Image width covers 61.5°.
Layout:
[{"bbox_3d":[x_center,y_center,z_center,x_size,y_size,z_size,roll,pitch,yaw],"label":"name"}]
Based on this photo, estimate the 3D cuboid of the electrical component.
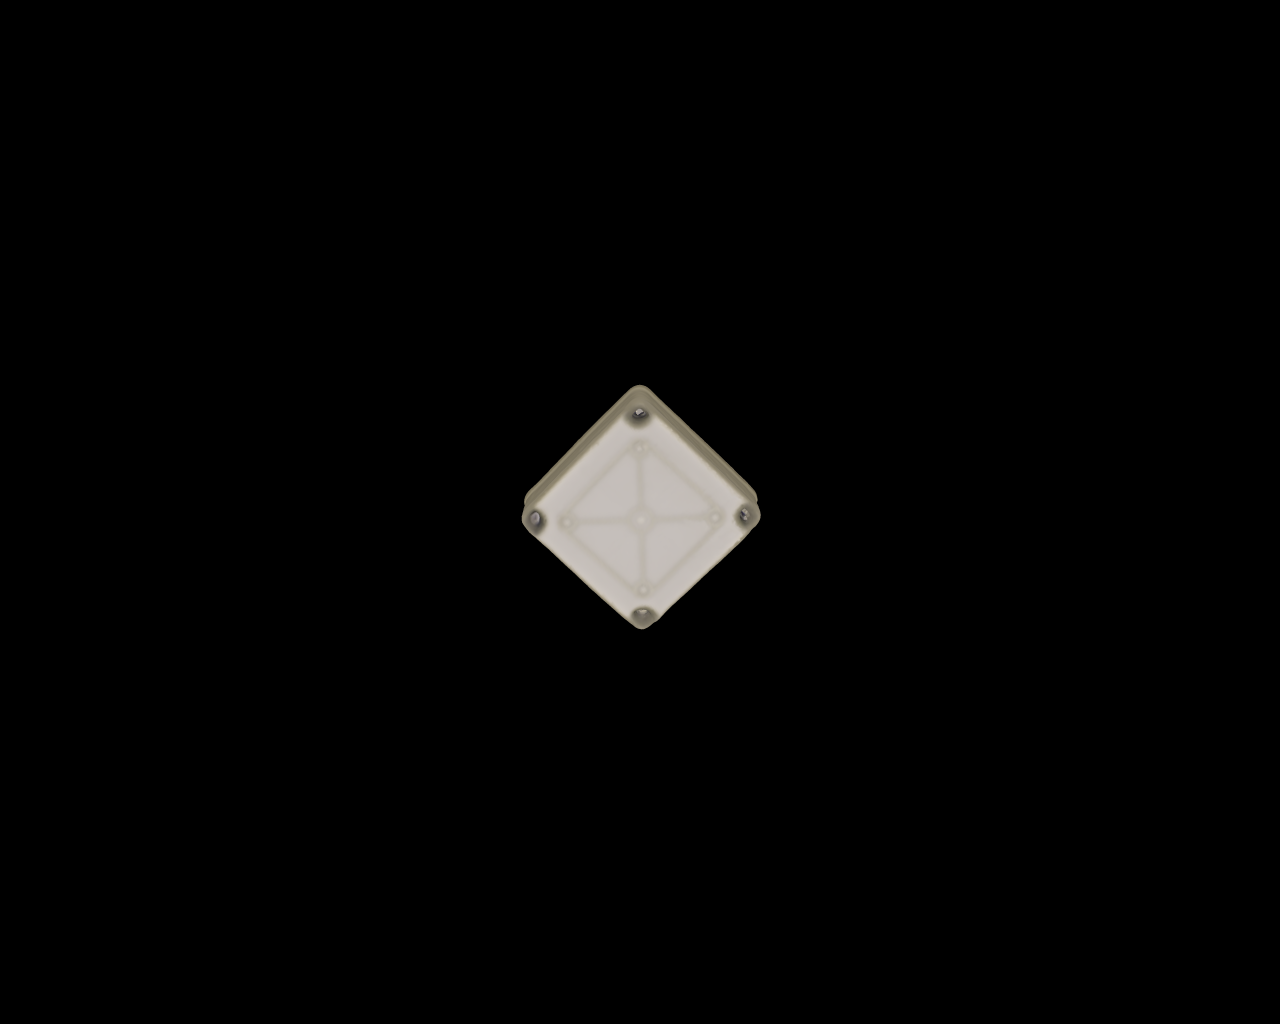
[{"bbox_3d":[0.001,-0.003,0.650,0.108,0.108,0.056,43,12,-11],"label":"electrical component"}]
